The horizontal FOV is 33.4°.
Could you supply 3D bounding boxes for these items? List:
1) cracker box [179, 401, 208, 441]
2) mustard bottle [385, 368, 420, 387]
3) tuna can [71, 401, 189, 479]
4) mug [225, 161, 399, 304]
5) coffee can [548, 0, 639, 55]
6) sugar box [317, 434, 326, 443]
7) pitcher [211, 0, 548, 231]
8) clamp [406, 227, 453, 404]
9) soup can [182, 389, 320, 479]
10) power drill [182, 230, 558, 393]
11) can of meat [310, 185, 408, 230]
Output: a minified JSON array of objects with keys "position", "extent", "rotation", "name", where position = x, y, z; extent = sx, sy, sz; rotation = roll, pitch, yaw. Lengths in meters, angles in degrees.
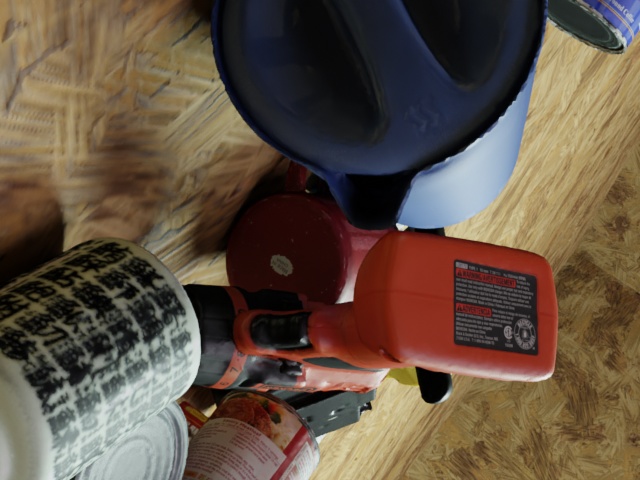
[{"position":[-0.149,0.219,0.674],"extent":[0.213,0.072,0.164],"rotation":[-36,157,-54],"name":"cracker box"},{"position":[0.070,0.090,0.990],"extent":[0.096,0.058,0.192],"rotation":[-43,-167,-21],"name":"mustard bottle"},{"position":[-0.101,0.107,0.506],"extent":[0.086,0.034,0.086],"rotation":[-32,129,-51],"name":"tuna can"},{"position":[-0.004,0.001,0.647],"extent":[0.081,0.093,0.117],"rotation":[1,91,-67],"name":"mug"},{"position":[0.234,-0.231,0.832],"extent":[0.140,0.103,0.102],"rotation":[-56,165,3],"name":"coffee can"},{"position":[-0.036,0.202,1.040],"extent":[0.176,0.048,0.093],"rotation":[-48,164,-12],"name":"sugar box"},{"position":[0.044,-0.085,0.528],"extent":[0.149,0.145,0.242],"rotation":[-45,167,3],"name":"pitcher"},{"position":[0.066,0.013,0.864],"extent":[0.036,0.164,0.209],"rotation":[-27,-159,25],"name":"clamp"},{"position":[-0.053,0.139,0.584],"extent":[0.102,0.068,0.069],"rotation":[-49,165,-44],"name":"soup can"},{"position":[-0.001,0.039,0.495],"extent":[0.184,0.188,0.057],"rotation":[8,77,-35],"name":"power drill"},{"position":[0.047,-0.038,0.726],"extent":[0.084,0.057,0.102],"rotation":[-43,167,13],"name":"can of meat"}]
